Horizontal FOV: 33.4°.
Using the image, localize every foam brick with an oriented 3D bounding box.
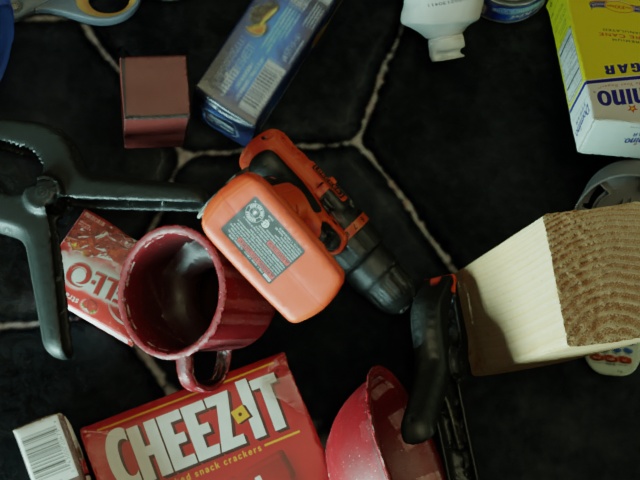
[{"bbox_3d":[-0.131,-0.108,0.846,0.051,0.078,0.053,-4,80,-11],"label":"foam brick"}]

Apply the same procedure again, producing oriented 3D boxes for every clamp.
[{"bbox_3d":[-0.195,-0.034,0.814,0.164,0.036,0.210,-41,71,-10],"label":"clamp"},{"bbox_3d":[0.089,0.099,0.817,0.039,0.120,0.171,-11,63,16],"label":"clamp"}]

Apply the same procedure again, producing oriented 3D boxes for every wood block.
[{"bbox_3d":[0.177,0.043,0.792,0.090,0.206,0.091,-8,79,-11],"label":"wood block"}]

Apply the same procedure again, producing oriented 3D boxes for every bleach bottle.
[{"bbox_3d":[0.079,-0.274,0.888,0.102,0.068,0.251,-9,100,9],"label":"bleach bottle"}]

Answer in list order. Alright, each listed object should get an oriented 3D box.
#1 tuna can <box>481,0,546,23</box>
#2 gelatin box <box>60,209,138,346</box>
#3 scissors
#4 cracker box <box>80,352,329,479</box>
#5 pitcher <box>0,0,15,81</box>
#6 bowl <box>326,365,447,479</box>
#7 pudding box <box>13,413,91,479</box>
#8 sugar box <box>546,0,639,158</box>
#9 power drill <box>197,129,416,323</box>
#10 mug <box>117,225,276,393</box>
[{"bbox_3d":[0.165,-0.237,0.940,0.086,0.034,0.086,1,77,-3],"label":"tuna can"},{"bbox_3d":[-0.164,0.030,0.833,0.089,0.030,0.073,31,75,0],"label":"gelatin box"},{"bbox_3d":[-0.231,-0.181,0.878,0.096,0.016,0.201,43,75,2],"label":"scissors"},{"bbox_3d":[-0.064,0.211,0.786,0.164,0.072,0.214,-20,81,-13],"label":"cracker box"},{"bbox_3d":[-0.361,-0.169,0.783,0.243,0.145,0.149,20,71,-2],"label":"pitcher"},{"bbox_3d":[0.049,0.177,0.786,0.055,0.162,0.162,-24,81,15],"label":"bowl"},{"bbox_3d":[-0.181,0.184,0.765,0.039,0.090,0.113,-18,80,-14],"label":"pudding box"},{"bbox_3d":[0.252,-0.148,0.897,0.093,0.048,0.176,4,51,-8],"label":"sugar box"},{"bbox_3d":[-0.005,0.001,0.791,0.184,0.187,0.057,46,104,0],"label":"power drill"},{"bbox_3d":[-0.083,0.050,0.764,0.093,0.081,0.117,-8,81,29],"label":"mug"}]
